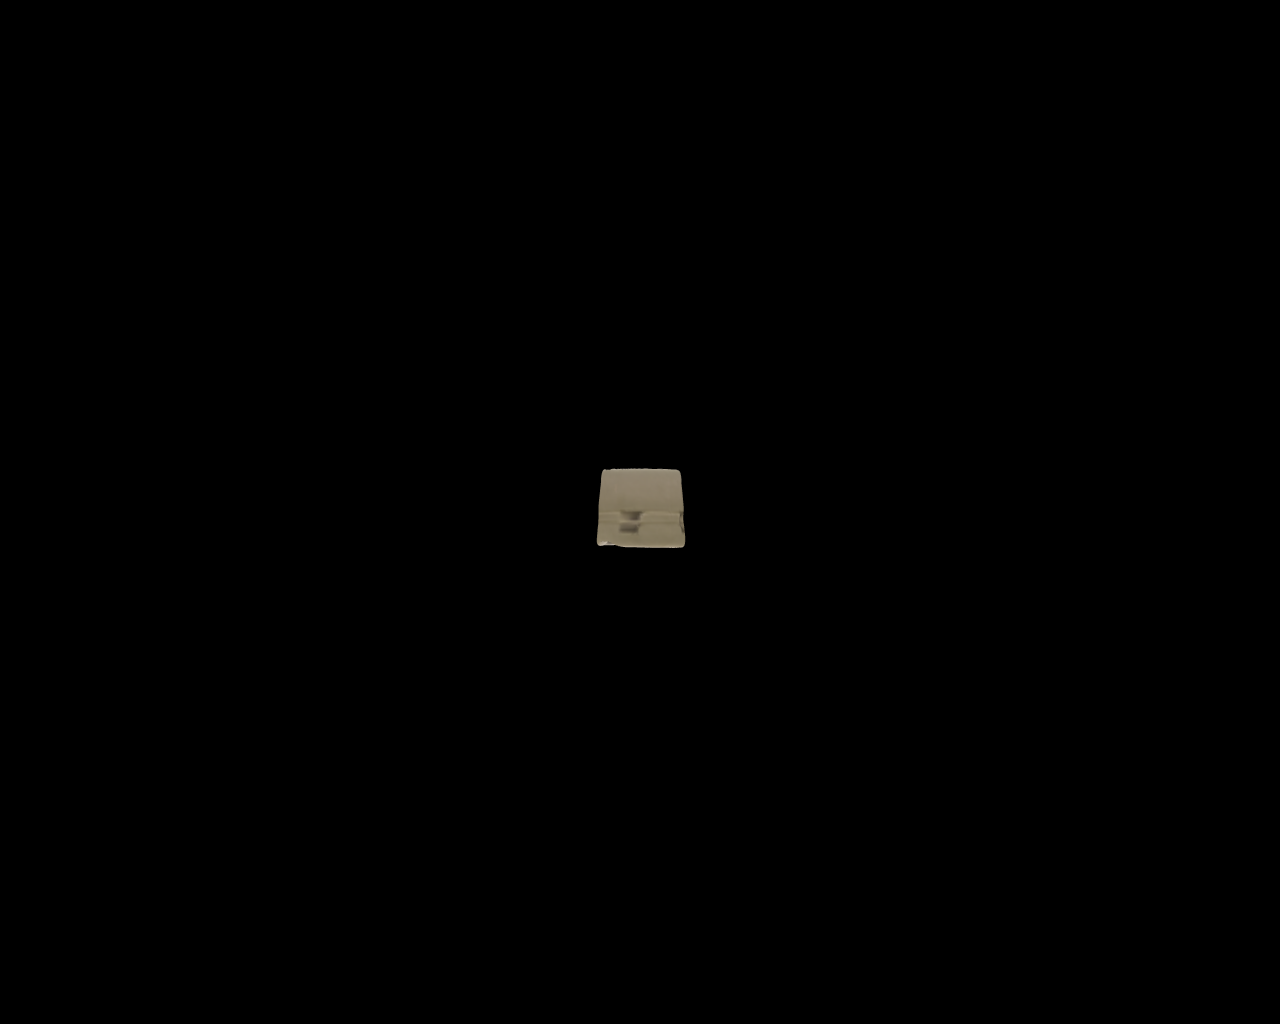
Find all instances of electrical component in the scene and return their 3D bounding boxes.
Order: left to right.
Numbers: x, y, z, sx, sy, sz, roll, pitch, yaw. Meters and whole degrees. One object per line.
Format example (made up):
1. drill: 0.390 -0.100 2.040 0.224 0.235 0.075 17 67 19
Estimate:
1. electrical component: 0.001 -0.003 0.650 0.055 0.047 0.055 0 0 0
